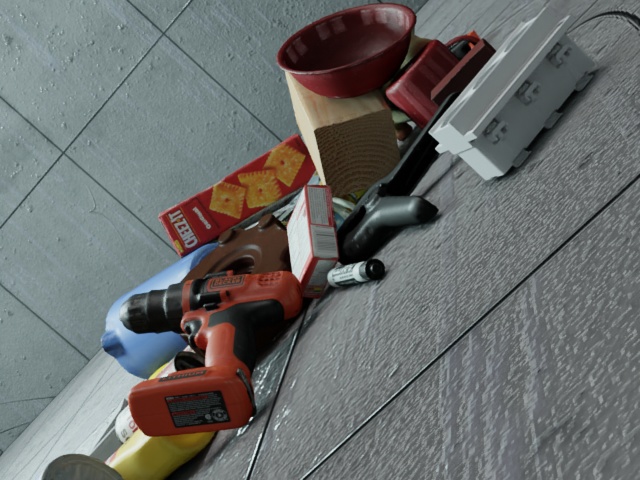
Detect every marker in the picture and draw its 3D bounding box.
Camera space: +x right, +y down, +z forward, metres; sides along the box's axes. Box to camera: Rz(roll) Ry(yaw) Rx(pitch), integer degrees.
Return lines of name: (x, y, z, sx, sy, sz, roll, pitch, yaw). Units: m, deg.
marker: (0.032, 0.030, 0.950, 0.020, 0.020, 0.121, -50, 8, -14)

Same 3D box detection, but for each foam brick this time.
foam brick: (0.154, -0.154, 1.062, 0.078, 0.053, 0.051, -45, 8, 18)

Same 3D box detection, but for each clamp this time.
clamp: (0.070, -0.043, 1.012, 0.210, 0.036, 0.164, -42, 18, 53)
clamp: (0.159, -0.231, 1.470, 0.120, 0.039, 0.172, -53, 9, -26)

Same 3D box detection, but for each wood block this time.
wood block: (0.024, -0.144, 1.248, 0.090, 0.091, 0.206, -16, 32, -2)

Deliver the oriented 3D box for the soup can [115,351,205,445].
soup can: (-0.151, 0.170, 1.076, 0.102, 0.068, 0.068, -45, 8, 20)

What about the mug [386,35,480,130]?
mug: (0.133, -0.168, 1.140, 0.117, 0.081, 0.093, -45, 8, 18)

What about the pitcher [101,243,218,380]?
pitcher: (-0.171, 0.090, 1.421, 0.243, 0.145, 0.149, -33, 29, 50)

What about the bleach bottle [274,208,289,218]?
bleach bottle: (-0.117, 0.034, 1.584, 0.251, 0.068, 0.102, -40, 11, 35)

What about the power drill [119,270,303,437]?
power drill: (-0.115, 0.096, 0.974, 0.184, 0.057, 0.187, -10, 31, 13)

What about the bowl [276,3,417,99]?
bowl: (0.036, -0.203, 1.188, 0.162, 0.055, 0.162, -15, 32, 9)

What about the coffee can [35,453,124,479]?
coffee can: (-0.236, 0.268, 0.930, 0.140, 0.103, 0.102, -45, 8, 24)

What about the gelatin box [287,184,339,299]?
gelatin box: (-0.007, 0.001, 1.047, 0.073, 0.030, 0.089, 114, 155, -51)

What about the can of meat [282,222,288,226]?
can of meat: (-0.055, 0.032, 1.277, 0.102, 0.057, 0.084, -48, 10, 2)

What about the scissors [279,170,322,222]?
scissors: (-0.019, -0.043, 1.313, 0.202, 0.016, 0.096, -50, 22, 10)

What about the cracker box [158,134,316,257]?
cracker box: (-0.104, -0.057, 1.448, 0.213, 0.072, 0.164, -30, -1, 0)

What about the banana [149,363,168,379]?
banana: (-0.202, 0.189, 1.374, 0.069, 0.037, 0.198, -50, 8, -16)

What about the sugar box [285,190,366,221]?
sugar box: (0.023, -0.062, 1.359, 0.176, 0.048, 0.093, -48, 9, 20)

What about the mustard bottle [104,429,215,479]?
mustard bottle: (-0.179, 0.222, 1.008, 0.192, 0.058, 0.096, -45, 2, 25)

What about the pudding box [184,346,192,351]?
pudding box: (-0.146, 0.150, 1.250, 0.090, 0.039, 0.113, -44, 9, 23)
